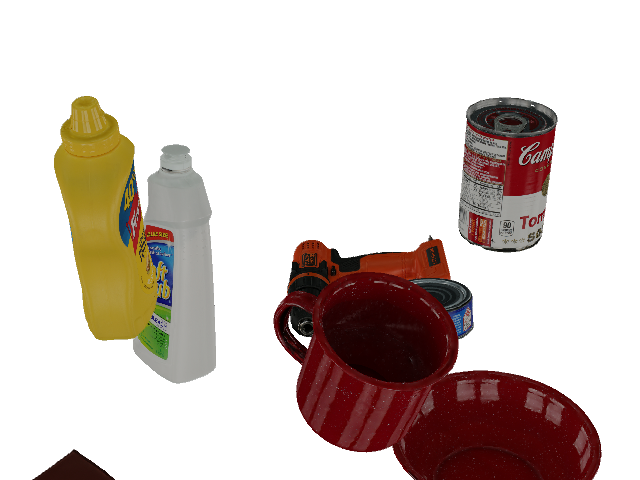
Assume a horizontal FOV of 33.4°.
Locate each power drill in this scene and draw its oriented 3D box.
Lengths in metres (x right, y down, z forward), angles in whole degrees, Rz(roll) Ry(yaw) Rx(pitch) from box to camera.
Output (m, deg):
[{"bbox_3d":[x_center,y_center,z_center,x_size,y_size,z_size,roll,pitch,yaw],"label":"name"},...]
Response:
[{"bbox_3d":[0.055,0.051,1.238,0.187,0.057,0.184,-2,28,2],"label":"power drill"}]

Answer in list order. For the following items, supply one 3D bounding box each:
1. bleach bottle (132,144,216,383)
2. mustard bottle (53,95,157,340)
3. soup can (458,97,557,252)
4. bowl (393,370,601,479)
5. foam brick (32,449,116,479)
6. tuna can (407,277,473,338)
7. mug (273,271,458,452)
[{"bbox_3d":[-0.153,0.019,1.110,0.067,0.251,0.103,-18,33,-35],"label":"bleach bottle"},{"bbox_3d":[-0.162,-0.023,0.801,0.058,0.192,0.096,-1,40,1],"label":"mustard bottle"},{"bbox_3d":[0.143,-0.050,0.824,0.068,0.102,0.068,0,30,0],"label":"soup can"},{"bbox_3d":[0.135,0.172,0.838,0.162,0.055,0.162,0,32,0],"label":"bowl"},{"bbox_3d":[-0.097,0.139,0.456,0.078,0.051,0.052,26,45,33],"label":"foam brick"},{"bbox_3d":[0.102,0.066,1.015,0.086,0.034,0.086,-4,20,1],"label":"tuna can"},{"bbox_3d":[0.021,0.075,0.682,0.117,0.082,0.093,28,45,10],"label":"mug"}]
